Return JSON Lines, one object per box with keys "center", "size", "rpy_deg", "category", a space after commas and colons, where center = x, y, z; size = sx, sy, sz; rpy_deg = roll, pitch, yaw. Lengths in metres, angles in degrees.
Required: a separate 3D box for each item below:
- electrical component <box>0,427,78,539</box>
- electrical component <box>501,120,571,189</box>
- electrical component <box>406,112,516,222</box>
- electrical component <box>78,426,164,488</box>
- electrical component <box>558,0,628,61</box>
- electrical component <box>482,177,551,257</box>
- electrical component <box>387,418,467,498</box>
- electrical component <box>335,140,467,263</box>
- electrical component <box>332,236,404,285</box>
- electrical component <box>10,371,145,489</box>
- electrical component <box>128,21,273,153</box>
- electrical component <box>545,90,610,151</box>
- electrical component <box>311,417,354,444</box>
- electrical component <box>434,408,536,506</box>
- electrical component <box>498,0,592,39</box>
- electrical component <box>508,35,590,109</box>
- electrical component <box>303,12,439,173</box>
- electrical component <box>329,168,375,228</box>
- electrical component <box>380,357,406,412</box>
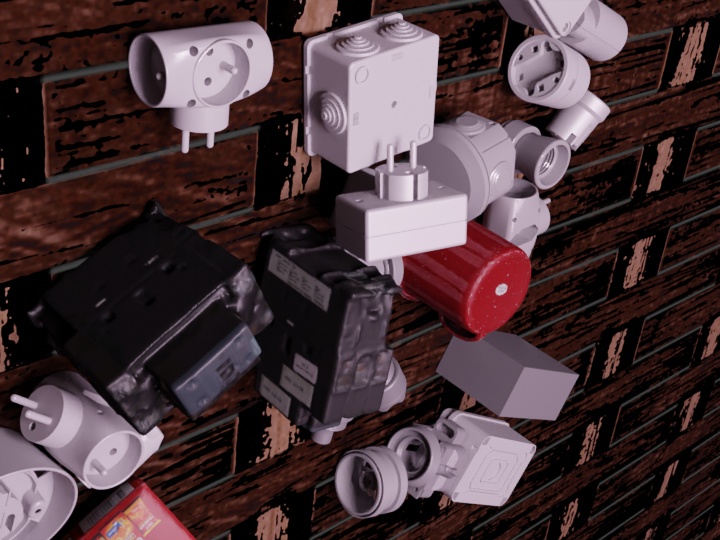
{"center": [-0.235, 0.150, 0.682], "size": [0.099, 0.064, 0.099], "rpy_deg": [-27, 133, -32], "category": "electrical component"}
{"center": [0.144, -0.099, 0.916], "size": [0.045, 0.055, 0.045], "rpy_deg": [-27, 133, -32], "category": "electrical component"}
{"center": [0.079, -0.081, 0.841], "size": [0.051, 0.080, 0.080], "rpy_deg": [-32, 136, -36], "category": "electrical component"}
{"center": [-0.171, 0.124, 0.749], "size": [0.062, 0.043, 0.043], "rpy_deg": [-44, 140, -14], "category": "electrical component"}
{"center": [0.184, -0.206, 0.893], "size": [0.081, 0.043, 0.043], "rpy_deg": [12, 107, -50], "category": "electrical component"}
{"center": [0.143, -0.044, 0.964], "size": [0.079, 0.043, 0.077], "rpy_deg": [-22, 130, -37], "category": "electrical component"}
{"center": [0.061, 0.178, 1.023], "size": [0.057, 0.058, 0.078], "rpy_deg": [20, 101, -54], "category": "electrical component"}
{"center": [0.029, -0.053, 0.758], "size": [0.083, 0.047, 0.075], "rpy_deg": [-11, 112, -27], "category": "electrical component"}
{"center": [0.000, 0.000, 0.842], "size": [0.055, 0.048, 0.066], "rpy_deg": [-11, 124, -33], "category": "electrical component"}
{"center": [-0.188, 0.096, 0.684], "size": [0.043, 0.077, 0.079], "rpy_deg": [-55, 142, -1], "category": "electrical component"}
{"center": [-0.098, -0.110, 0.660], "size": [0.077, 0.044, 0.079], "rpy_deg": [-18, 128, -38], "category": "electrical component"}
{"center": [0.193, -0.135, 0.957], "size": [0.046, 0.040, 0.040], "rpy_deg": [-53, 142, 5], "category": "electrical component"}
{"center": [-0.025, 0.115, 0.898], "size": [0.043, 0.043, 0.062], "rpy_deg": [-6, 121, -45], "category": "electrical component"}
{"center": [0.116, 0.189, 1.089], "size": [0.113, 0.057, 0.078], "rpy_deg": [20, 100, -51], "category": "electrical component"}
{"center": [0.144, -0.250, 0.807], "size": [0.108, 0.056, 0.109], "rpy_deg": [-55, 142, -1], "category": "electrical component"}
{"center": [0.158, -0.162, 0.888], "size": [0.047, 0.055, 0.055], "rpy_deg": [5, 112, -52], "category": "electrical component"}
{"center": [0.009, -0.124, 0.760], "size": [0.100, 0.048, 0.099], "rpy_deg": [-25, 133, -34], "category": "electrical component"}
{"center": [0.010, -0.049, 0.811], "size": [0.055, 0.055, 0.047], "rpy_deg": [7, 107, -49], "category": "electrical component"}
{"center": [0.014, 0.089, 0.921], "size": [0.043, 0.043, 0.062], "rpy_deg": [-43, 139, -17], "category": "electrical component"}
